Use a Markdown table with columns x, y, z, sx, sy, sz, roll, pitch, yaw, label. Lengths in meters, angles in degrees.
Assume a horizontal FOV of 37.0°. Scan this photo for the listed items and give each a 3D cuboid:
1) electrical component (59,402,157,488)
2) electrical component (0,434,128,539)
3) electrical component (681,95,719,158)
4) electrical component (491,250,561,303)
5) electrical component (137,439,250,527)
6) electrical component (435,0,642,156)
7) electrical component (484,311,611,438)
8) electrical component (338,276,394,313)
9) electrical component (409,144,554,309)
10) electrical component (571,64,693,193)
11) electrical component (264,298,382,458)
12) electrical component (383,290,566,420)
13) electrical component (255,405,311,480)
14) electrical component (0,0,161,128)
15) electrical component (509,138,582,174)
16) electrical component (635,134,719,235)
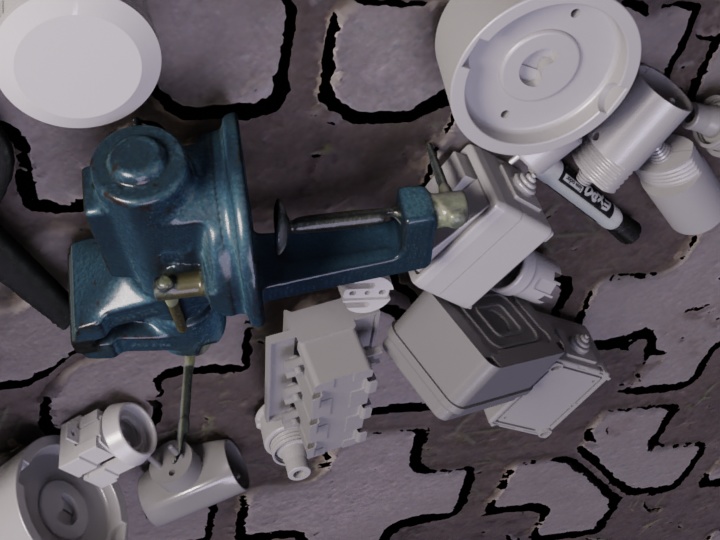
| x | y | z | sx | sy | sz | roll | pitch | yaw | label |
| --- | --- | --- | --- | --- | --- | --- | --- | --- | --- |
| -0.182 | 0.126 | 0.783 | 0.055 | 0.048 | 0.066 | -28 | 138 | 22 | electrical component |
| -0.229 | 0.182 | 0.784 | 0.060 | 0.108 | 0.108 | -30 | 137 | 22 | electrical component |
| 0.236 | -0.093 | 0.694 | 0.062 | 0.043 | 0.043 | 9 | 132 | -25 | electrical component |
| 0.115 | 0.002 | 0.757 | 0.046 | 0.040 | 0.040 | 21 | 126 | -41 | electrical component |
| -0.137 | 0.156 | 0.831 | 0.077 | 0.044 | 0.079 | -24 | 138 | 7 | electrical component |
| 0.094 | -0.124 | 0.599 | 0.108 | 0.060 | 0.108 | -10 | 138 | -9 | electrical component |
| 0.140 | 0.073 | 0.824 | 0.062 | 0.061 | 0.096 | 17 | 128 | -32 | electrical component |
| 0.000 | 0.000 | 0.710 | 0.040 | 0.046 | 0.040 | -10 | 138 | -9 | electrical component |
| 0.072 | -0.033 | 0.688 | 0.061 | 0.061 | 0.096 | 24 | 124 | -36 | electrical component |
| 0.166 | -0.085 | 0.679 | 0.043 | 0.043 | 0.081 | 15 | 129 | -31 | electrical component |
| -0.024 | 0.079 | 0.753 | 0.079 | 0.063 | 0.121 | -15 | 150 | -15 | electrical component |
| 0.079 | 0.053 | 0.745 | 0.113 | 0.078 | 0.057 | -5 | 140 | -53 | electrical component |
| -0.052 | 0.129 | 0.818 | 0.048 | 0.062 | 0.048 | -10 | 138 | -9 | electrical component |
| -0.142 | -0.115 | 0.536 | 0.080 | 0.051 | 0.080 | -10 | 137 | -9 | electrical component |
| 0.123 | -0.093 | 0.658 | 0.078 | 0.040 | 0.040 | -39 | 134 | 22 | electrical component |
| 0.212 | -0.062 | 0.718 | 0.043 | 0.043 | 0.081 | -33 | 136 | 17 | electrical component |
